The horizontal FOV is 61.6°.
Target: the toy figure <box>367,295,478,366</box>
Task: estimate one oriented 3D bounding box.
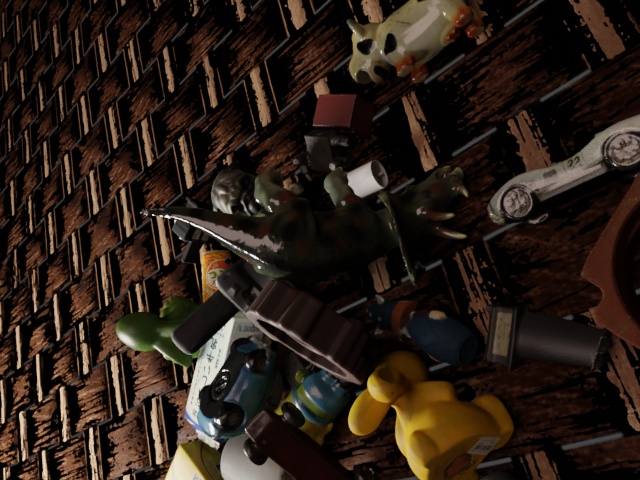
[{"bbox_3d":[0.128,0.114,0.698,0.155,0.057,0.064,21,91,45],"label":"toy figure"}]

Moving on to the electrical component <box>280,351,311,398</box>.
[{"bbox_3d":[-0.035,0.206,0.844,0.063,0.021,0.094,48,115,35],"label":"electrical component"}]

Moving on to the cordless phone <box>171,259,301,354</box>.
[{"bbox_3d":[-0.120,0.121,0.815,0.147,0.088,0.184,42,69,12],"label":"cordless phone"}]

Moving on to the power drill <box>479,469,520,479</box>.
[{"bbox_3d":[0.208,0.386,0.568,0.207,0.086,0.232,-52,53,27],"label":"power drill"}]

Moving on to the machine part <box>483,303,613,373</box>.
[{"bbox_3d":[0.252,0.113,0.605,0.139,0.039,0.084,-1,74,42],"label":"machine part"}]

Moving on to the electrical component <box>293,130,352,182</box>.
[{"bbox_3d":[0.005,-0.128,0.838,0.102,0.045,0.078,21,137,37],"label":"electrical component"}]

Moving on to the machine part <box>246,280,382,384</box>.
[{"bbox_3d":[-0.010,0.115,0.675,0.180,0.179,0.056,16,67,41],"label":"machine part"}]

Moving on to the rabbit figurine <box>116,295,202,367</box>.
[{"bbox_3d":[-0.270,0.172,0.954,0.159,0.170,0.121,13,92,42],"label":"rabbit figurine"}]

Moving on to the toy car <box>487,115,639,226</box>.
[{"bbox_3d":[0.278,-0.069,0.587,0.202,0.073,0.056,-29,68,34],"label":"toy car"}]

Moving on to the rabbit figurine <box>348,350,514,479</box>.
[{"bbox_3d":[0.113,0.205,0.651,0.121,0.162,0.173,-67,31,27],"label":"rabbit figurine"}]

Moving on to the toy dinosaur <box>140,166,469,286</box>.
[{"bbox_3d":[-0.006,-0.006,0.680,0.192,0.405,0.131,-127,31,-54],"label":"toy dinosaur"}]

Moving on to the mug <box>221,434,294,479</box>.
[{"bbox_3d":[-0.090,0.357,0.830,0.107,0.080,0.109,0,79,32],"label":"mug"}]

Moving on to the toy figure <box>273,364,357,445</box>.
[{"bbox_3d":[-0.017,0.241,0.779,0.180,0.089,0.082,-53,46,24],"label":"toy figure"}]

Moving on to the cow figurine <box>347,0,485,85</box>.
[{"bbox_3d":[0.117,-0.290,0.757,0.195,0.085,0.127,-34,68,35],"label":"cow figurine"}]

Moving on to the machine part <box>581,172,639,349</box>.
[{"bbox_3d":[0.369,0.026,0.486,0.202,0.087,0.201,36,106,40],"label":"machine part"}]

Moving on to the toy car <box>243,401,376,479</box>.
[{"bbox_3d":[-0.014,0.300,0.727,0.202,0.053,0.089,43,97,-7],"label":"toy car"}]

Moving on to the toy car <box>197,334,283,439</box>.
[{"bbox_3d":[-0.112,0.235,0.834,0.109,0.102,0.161,11,66,57],"label":"toy car"}]

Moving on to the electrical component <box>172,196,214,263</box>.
[{"bbox_3d":[-0.236,-0.018,1.023,0.048,0.075,0.119,37,109,37],"label":"electrical component"}]

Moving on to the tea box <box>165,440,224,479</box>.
[{"bbox_3d":[-0.187,0.431,0.907,0.170,0.068,0.098,32,104,40],"label":"tea box"}]

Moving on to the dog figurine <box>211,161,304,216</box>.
[{"bbox_3d":[-0.114,-0.030,0.841,0.121,0.190,0.172,44,113,37],"label":"dog figurine"}]
